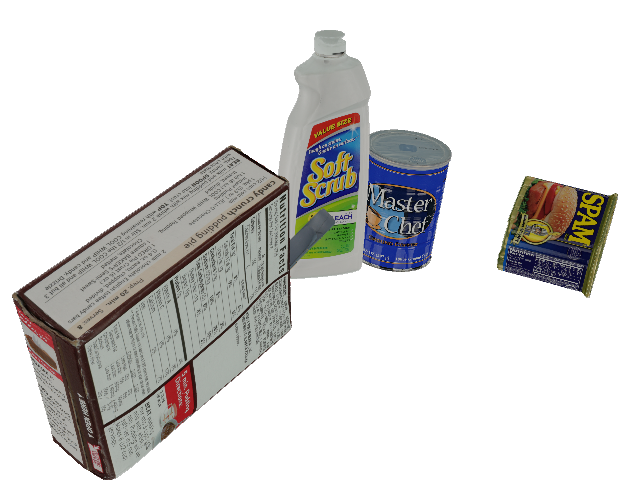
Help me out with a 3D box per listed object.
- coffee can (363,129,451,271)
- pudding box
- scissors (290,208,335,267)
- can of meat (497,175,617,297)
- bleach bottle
[{"bbox_3d":[0.094,-0.048,1.273,0.102,0.140,0.103,6,28,-3],"label":"coffee can"},{"bbox_3d":[-0.060,0.029,0.423,0.039,0.090,0.113,30,52,27],"label":"pudding box"},{"bbox_3d":[-0.061,0.054,0.724,0.016,0.201,0.096,43,-5,1],"label":"scissors"},{"bbox_3d":[0.211,-0.007,0.951,0.084,0.057,0.102,15,47,16],"label":"can of meat"},{"bbox_3d":[-0.001,-0.087,1.082,0.102,0.251,0.068,-5,27,-12],"label":"bleach bottle"}]
